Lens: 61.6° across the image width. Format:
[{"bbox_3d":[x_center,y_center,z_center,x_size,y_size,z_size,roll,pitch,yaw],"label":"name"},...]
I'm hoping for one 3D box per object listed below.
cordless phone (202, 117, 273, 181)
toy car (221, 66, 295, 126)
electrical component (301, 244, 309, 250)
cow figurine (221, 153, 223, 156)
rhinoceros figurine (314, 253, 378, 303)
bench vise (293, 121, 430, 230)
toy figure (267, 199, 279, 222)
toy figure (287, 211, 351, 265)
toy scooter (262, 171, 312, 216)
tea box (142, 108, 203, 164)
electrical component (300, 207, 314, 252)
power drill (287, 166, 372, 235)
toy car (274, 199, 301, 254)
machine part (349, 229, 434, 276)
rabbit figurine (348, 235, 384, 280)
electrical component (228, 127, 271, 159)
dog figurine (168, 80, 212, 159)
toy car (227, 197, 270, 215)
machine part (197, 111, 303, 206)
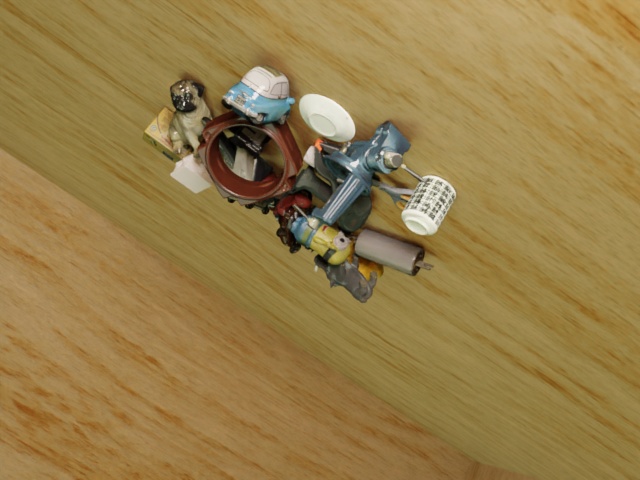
[{"bbox_3d":[-0.209,-0.220,1.312,0.147,0.089,0.184,42,172,39],"label":"cordless phone"},{"bbox_3d":[-0.115,-0.289,1.050,0.109,0.103,0.161,34,-156,13],"label":"toy car"},{"bbox_3d":[-0.068,-0.004,1.703,0.102,0.045,0.078,28,157,11],"label":"electrical component"},{"bbox_3d":[-0.268,-0.215,1.467,0.098,0.068,0.167,22,168,43],"label":"cow figurine"},{"bbox_3d":[0.068,0.092,1.465,0.190,0.073,0.112,37,134,19],"label":"rhinoceros figurine"},{"bbox_3d":[0.065,-0.113,1.039,0.128,0.240,0.224,43,173,-35],"label":"bench vise"},{"bbox_3d":[-0.131,-0.111,1.531,0.058,0.064,0.154,4,148,24],"label":"toy figure"},{"bbox_3d":[-0.001,-0.006,1.396,0.180,0.082,0.089,28,145,11],"label":"toy figure"},{"bbox_3d":[-0.116,-0.117,1.388,0.184,0.135,0.075,24,125,4],"label":"toy scooter"},{"bbox_3d":[-0.393,-0.272,1.492,0.169,0.098,0.068,38,157,-11],"label":"tea box"},{"bbox_3d":[-0.017,-0.028,1.517,0.115,0.058,0.134,55,160,-7],"label":"electrical component"},{"bbox_3d":[0.023,-0.092,1.337,0.207,0.086,0.232,39,162,-6],"label":"power drill"},{"bbox_3d":[-0.094,-0.034,1.523,0.089,0.053,0.202,48,156,24],"label":"toy car"},{"bbox_3d":[0.180,0.031,1.396,0.244,0.079,0.079,20,156,28],"label":"machine part"},{"bbox_3d":[0.087,0.048,1.555,0.163,0.122,0.173,20,143,52],"label":"rabbit figurine"},{"bbox_3d":[-0.173,-0.255,1.260,0.119,0.075,0.048,41,157,-13],"label":"electrical component"},{"bbox_3d":[-0.338,-0.320,1.337,0.173,0.121,0.190,15,139,29],"label":"dog figurine"},{"bbox_3d":[-0.199,-0.115,1.543,0.074,0.056,0.201,19,180,17],"label":"toy car"},{"bbox_3d":[-0.154,-0.188,1.197,0.202,0.087,0.200,-15,119,19],"label":"machine part"}]
